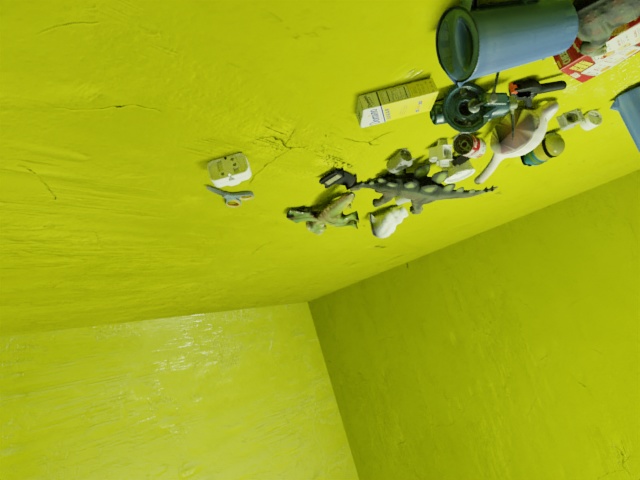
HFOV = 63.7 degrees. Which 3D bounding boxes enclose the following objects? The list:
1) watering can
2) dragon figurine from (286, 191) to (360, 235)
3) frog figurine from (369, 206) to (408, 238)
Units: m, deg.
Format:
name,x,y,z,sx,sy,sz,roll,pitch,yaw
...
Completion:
name,x,y,z,sx,sy,sz,roll,pitch,yaw
watering can,0.574,-0.287,1.555,0.342,0.105,0.225,-48,159,27
dragon figurine,0.005,-0.088,1.755,0.243,0.124,0.405,-10,165,2
frog figurine,0.286,-0.073,2.119,0.159,0.125,0.134,-8,148,11
